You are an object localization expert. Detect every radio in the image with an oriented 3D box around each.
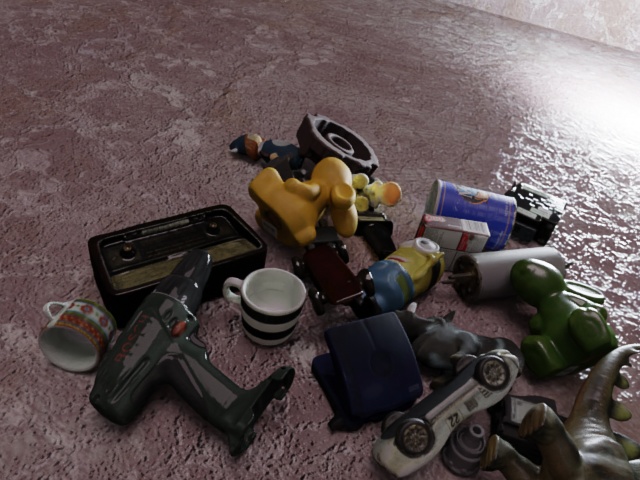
[{"bbox_3d":[-0.204,0.029,0.776,0.229,0.073,0.131,-17,47,-32],"label":"radio"}]

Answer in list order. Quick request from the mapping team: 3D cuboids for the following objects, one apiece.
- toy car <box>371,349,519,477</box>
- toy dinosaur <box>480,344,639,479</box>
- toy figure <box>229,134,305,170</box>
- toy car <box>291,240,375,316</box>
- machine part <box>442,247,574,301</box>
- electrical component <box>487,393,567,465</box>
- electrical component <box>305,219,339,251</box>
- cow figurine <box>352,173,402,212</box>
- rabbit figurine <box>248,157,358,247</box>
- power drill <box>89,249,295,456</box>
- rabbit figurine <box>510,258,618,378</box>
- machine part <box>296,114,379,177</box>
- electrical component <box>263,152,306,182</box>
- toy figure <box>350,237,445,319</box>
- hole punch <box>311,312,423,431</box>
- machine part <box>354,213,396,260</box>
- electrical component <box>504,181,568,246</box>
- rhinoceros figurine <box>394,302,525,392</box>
[{"bbox_3d":[0.146,0.192,0.617,0.202,0.073,0.056,-33,86,-15],"label":"toy car"},{"bbox_3d":[0.272,0.265,0.554,0.198,0.105,0.471,32,56,0],"label":"toy dinosaur"},{"bbox_3d":[-0.108,-0.179,1.080,0.155,0.064,0.057,19,83,9],"label":"toy figure"},{"bbox_3d":[0.016,0.054,0.771,0.089,0.053,0.202,-18,20,-9],"label":"toy car"},{"bbox_3d":[0.308,0.054,0.876,0.243,0.079,0.079,-5,41,-21],"label":"machine part"},{"bbox_3d":[0.271,0.232,0.665,0.119,0.047,0.075,14,39,3],"label":"electrical component"},{"bbox_3d":[-0.002,-0.003,0.911,0.063,0.021,0.094,-1,42,-14],"label":"electrical component"},{"bbox_3d":[0.062,-0.088,0.995,0.167,0.068,0.098,8,3,-7],"label":"cow figurine"},{"bbox_3d":[-0.009,-0.074,0.873,0.163,0.121,0.173,28,55,33],"label":"rabbit figurine"},{"bbox_3d":[-0.134,0.131,0.629,0.207,0.086,0.232,31,58,9],"label":"power drill"},{"bbox_3d":[0.353,0.097,0.781,0.159,0.121,0.170,5,50,-37],"label":"rabbit figurine"},{"bbox_3d":[0.033,-0.181,1.079,0.179,0.056,0.179,26,30,-16],"label":"machine part"},{"bbox_3d":[-0.065,-0.114,1.002,0.045,0.078,0.102,5,26,31],"label":"electrical component"},{"bbox_3d":[0.118,0.062,0.816,0.082,0.089,0.180,32,51,28],"label":"toy figure"},{"bbox_3d":[0.062,0.160,0.673,0.142,0.092,0.116,-9,46,-30],"label":"hole punch"},{"bbox_3d":[0.103,-0.004,0.928,0.084,0.039,0.139,3,36,-24],"label":"machine part"},{"bbox_3d":[0.406,-0.050,1.048,0.115,0.058,0.134,28,41,22],"label":"electrical component"},{"bbox_3d":[0.185,0.144,0.733,0.190,0.073,0.112,16,40,5],"label":"rhinoceros figurine"}]
